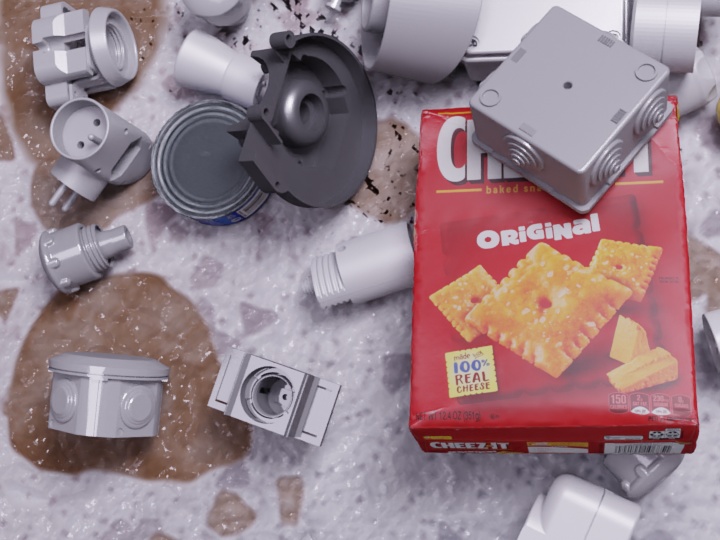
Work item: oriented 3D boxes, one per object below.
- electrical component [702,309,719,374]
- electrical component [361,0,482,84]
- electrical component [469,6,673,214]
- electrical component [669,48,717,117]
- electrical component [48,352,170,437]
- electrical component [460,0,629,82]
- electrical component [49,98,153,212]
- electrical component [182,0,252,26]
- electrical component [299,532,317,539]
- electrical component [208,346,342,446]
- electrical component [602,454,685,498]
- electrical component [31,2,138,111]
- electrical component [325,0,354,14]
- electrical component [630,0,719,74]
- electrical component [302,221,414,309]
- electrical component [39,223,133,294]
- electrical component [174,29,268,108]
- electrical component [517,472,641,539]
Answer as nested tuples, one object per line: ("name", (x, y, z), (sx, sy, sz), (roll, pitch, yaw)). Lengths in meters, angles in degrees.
("electrical component", (0.259, 0.054, 0.656), (0.077, 0.044, 0.079), (-17, 78, 9))
("electrical component", (0.036, -0.175, 0.714), (0.064, 0.099, 0.099), (5, 82, -12))
("electrical component", (0.123, -0.096, 0.633), (0.100, 0.048, 0.099), (37, 79, 24))
("electrical component", (0.196, -0.117, 0.697), (0.062, 0.043, 0.043), (-25, 77, 9))
("electrical component", (-0.171, 0.084, 0.729), (0.080, 0.080, 0.051), (5, 88, 13))
("electrical component", (0.123, -0.185, 0.716), (0.109, 0.056, 0.108), (0, 82, 13))
("electrical component", (-0.191, -0.075, 0.758), (0.043, 0.077, 0.079), (36, 91, 15))
("electrical component", (-0.097, -0.193, 0.763), (0.048, 0.062, 0.048), (-2, 81, 12))
("electrical component", (-0.053, 0.198, 0.709), (0.061, 0.035, 0.035), (-43, 75, 1))
("electrical component", (-0.053, 0.084, 0.711), (0.081, 0.064, 0.042), (18, 85, 14))
("electrical component", (0.167, 0.107, 0.670), (0.048, 0.048, 0.062), (-44, 68, 3))
("electrical component", (-0.199, -0.158, 0.783), (0.057, 0.058, 0.078), (-9, 80, 14))
("electrical component", (-0.003, -0.219, 0.758), (0.040, 0.040, 0.078), (24, 88, 15))
("electrical component", (0.213, -0.177, 0.674), (0.074, 0.052, 0.138), (6, 52, 15))
("electrical component", (0.000, 0.000, 0.722), (0.081, 0.043, 0.043), (-18, 78, 10))
("electrical component", (-0.194, -0.014, 0.767), (0.062, 0.048, 0.048), (-20, 78, 2))
("electrical component", (-0.094, -0.140, 0.766), (0.065, 0.044, 0.044), (24, 87, 10))
("electrical component", (0.126, 0.176, 0.662), (0.059, 0.054, 0.095), (24, 87, 15))
